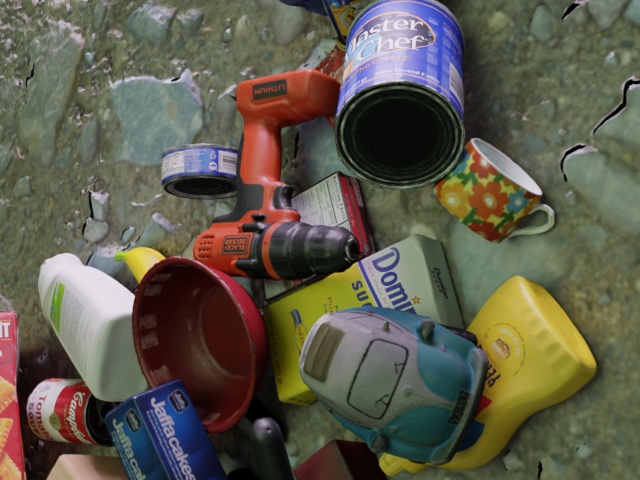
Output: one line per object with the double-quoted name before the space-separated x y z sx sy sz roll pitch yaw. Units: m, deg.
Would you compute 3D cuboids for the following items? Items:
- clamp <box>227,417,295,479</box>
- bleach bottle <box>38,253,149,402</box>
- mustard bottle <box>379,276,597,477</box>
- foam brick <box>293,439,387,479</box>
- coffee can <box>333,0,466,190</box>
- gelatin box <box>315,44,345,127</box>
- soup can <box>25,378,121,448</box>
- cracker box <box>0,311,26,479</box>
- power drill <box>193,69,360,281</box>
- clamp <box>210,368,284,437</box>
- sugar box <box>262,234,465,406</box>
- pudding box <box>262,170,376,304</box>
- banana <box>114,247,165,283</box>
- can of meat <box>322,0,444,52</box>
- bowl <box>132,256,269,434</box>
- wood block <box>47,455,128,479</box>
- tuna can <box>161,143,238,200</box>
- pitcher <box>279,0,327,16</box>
"clamp" -0.025 0.263 0.902 0.210 0.036 0.165 66 159 14
"bleach bottle" -0.243 0.070 1.116 0.251 0.067 0.103 36 116 53
"mustard bottle" 0.117 0.123 0.833 0.192 0.058 0.096 -45 53 22
"foam brick" 0.025 0.213 0.889 0.051 0.052 0.078 -43 54 23
"coffee can" 0.067 -0.123 0.872 0.103 0.102 0.140 -32 30 29
"gelatin box" 0.034 -0.151 0.990 0.089 0.030 0.073 -47 54 21
"soup can" -0.250 0.179 1.113 0.102 0.068 0.068 -4 76 39
"cracker box" -0.353 0.202 1.144 0.164 0.072 0.214 125 140 -62
"power drill" -0.030 -0.055 0.952 0.185 0.057 0.187 -2 72 40
"clamp" -0.093 0.137 1.015 0.120 0.039 0.171 -15 67 18
"sugar box" 0.034 0.071 0.922 0.176 0.048 0.093 -29 62 32
"pudding box" -0.006 0.001 0.979 0.114 0.039 0.090 -27 60 29
"banana" -0.166 0.082 1.093 0.070 0.037 0.198 -45 52 42
"can of meat" 0.051 -0.218 0.935 0.102 0.084 0.057 -10 59 14
"bowl" -0.097 0.089 0.959 0.162 0.055 0.162 13 109 40
"wood block" -0.186 0.305 1.013 0.206 0.090 0.091 41 105 38
"tuna can" -0.114 -0.066 1.053 0.086 0.086 0.034 -11 74 37
"pitcher" 0.049 -0.318 0.952 0.243 0.149 0.145 -14 64 33
